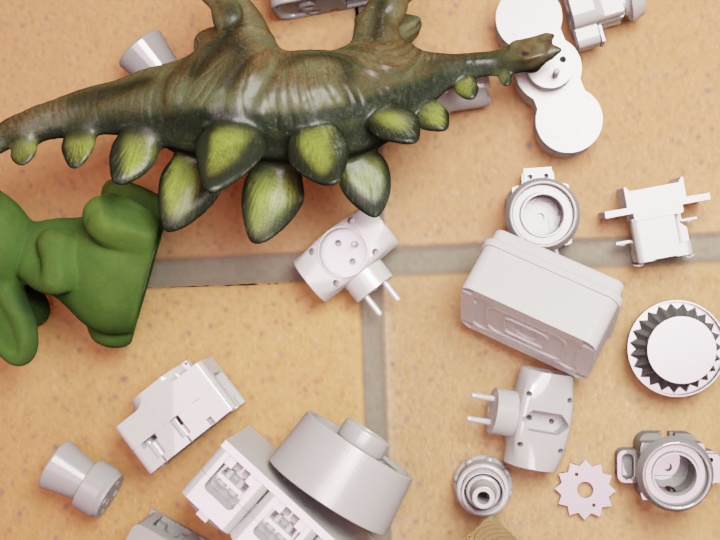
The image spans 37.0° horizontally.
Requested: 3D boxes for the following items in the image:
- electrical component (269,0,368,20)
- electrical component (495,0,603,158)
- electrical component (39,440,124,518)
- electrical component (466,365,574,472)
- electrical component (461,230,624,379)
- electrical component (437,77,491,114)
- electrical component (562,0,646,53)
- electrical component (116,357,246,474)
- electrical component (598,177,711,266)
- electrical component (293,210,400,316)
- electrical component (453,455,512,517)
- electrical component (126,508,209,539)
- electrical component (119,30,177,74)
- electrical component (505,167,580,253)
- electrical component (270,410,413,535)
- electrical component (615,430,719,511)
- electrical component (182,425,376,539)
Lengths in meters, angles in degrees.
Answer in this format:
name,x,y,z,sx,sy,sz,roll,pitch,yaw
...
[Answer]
name,x,y,z,sx,sy,sz,roll,pitch,yaw
electrical component,-0.028,-0.245,0.872,0.095,0.054,0.059,-9,89,6
electrical component,0.148,-0.157,0.843,0.052,0.074,0.138,-21,87,5
electrical component,-0.231,0.174,0.893,0.055,0.045,0.045,29,92,5
electrical component,0.124,0.115,0.854,0.079,0.043,0.077,10,91,-6
electrical component,0.139,0.026,0.828,0.113,0.078,0.057,25,69,16
electrical component,0.080,-0.146,0.868,0.046,0.040,0.040,-7,89,0
electrical component,0.191,-0.218,0.848,0.057,0.058,0.078,-15,88,8
electrical component,-0.149,0.115,0.882,0.089,0.050,0.055,-38,86,4
electrical component,0.234,-0.038,0.849,0.081,0.042,0.063,-11,92,7
electrical component,0.000,0.000,0.871,0.077,0.044,0.079,-38,86,4
electrical component,0.097,0.174,0.850,0.048,0.062,0.048,0,89,6
electrical component,-0.175,0.307,0.878,0.105,0.060,0.186,28,92,6
electrical component,-0.162,-0.160,0.893,0.044,0.044,0.065,-41,90,4
electrical component,0.143,-0.043,0.851,0.058,0.057,0.078,-3,89,6
electrical component,-0.009,0.151,0.842,0.108,0.108,0.060,32,86,5
electrical component,0.242,0.155,0.838,0.078,0.057,0.058,0,89,6
electrical component,-0.062,0.201,0.853,0.150,0.089,0.061,41,93,5
